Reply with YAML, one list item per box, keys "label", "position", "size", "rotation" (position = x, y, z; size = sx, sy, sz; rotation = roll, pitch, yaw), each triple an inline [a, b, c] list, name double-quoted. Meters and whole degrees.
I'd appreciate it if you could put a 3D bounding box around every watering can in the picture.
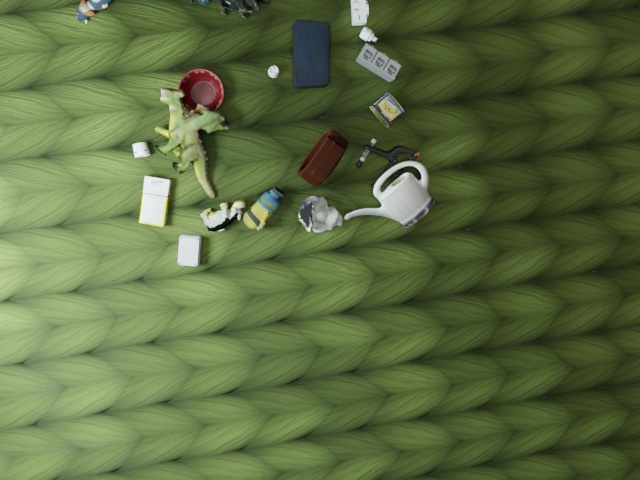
- label: "watering can"
  position: [0.277, -0.135, 1.919]
  size: [0.346, 0.105, 0.223]
  rotation: [-42, 101, 6]

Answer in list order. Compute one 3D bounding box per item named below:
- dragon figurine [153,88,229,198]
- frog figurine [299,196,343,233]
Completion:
- label: "dragon figurine"
  position: [-0.430, -0.358, 1.816]
  size: [0.241, 0.124, 0.404]
  rotation: [-36, 117, 10]
- label: "frog figurine"
  position: [0.006, -0.097, 1.920]
  size: [0.160, 0.122, 0.137]
  rotation: [-5, 92, -40]
